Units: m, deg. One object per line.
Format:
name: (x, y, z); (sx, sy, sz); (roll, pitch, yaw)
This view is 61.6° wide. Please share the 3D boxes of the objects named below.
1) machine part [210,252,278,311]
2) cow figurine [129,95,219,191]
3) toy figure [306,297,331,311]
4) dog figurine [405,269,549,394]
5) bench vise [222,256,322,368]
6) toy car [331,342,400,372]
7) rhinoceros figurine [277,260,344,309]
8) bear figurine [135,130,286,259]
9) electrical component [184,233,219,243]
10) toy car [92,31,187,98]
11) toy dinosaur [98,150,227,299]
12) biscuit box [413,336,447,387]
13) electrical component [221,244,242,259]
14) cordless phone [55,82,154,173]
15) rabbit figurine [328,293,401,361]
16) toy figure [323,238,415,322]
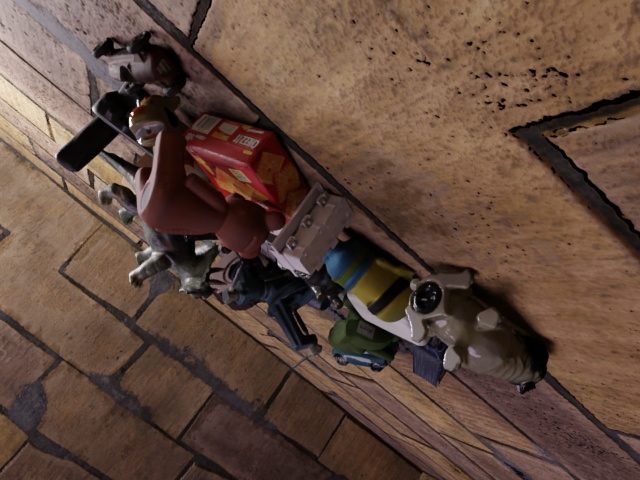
machine part: (-0.179, 0.080, 1.264); (0.180, 0.179, 0.056); (17, 150, 46)
cow figurine: (-0.234, -0.159, 0.877); (0.086, 0.127, 0.194); (-17, 158, 16)
toy figure: (-0.039, 0.109, 1.253); (0.155, 0.058, 0.064); (31, 156, 31)
dog figurine: (0.227, 0.131, 0.778); (0.190, 0.121, 0.172); (30, -156, -41)
bench vise: (-0.079, 0.136, 1.109); (0.223, 0.129, 0.241); (-1, -128, -50)
toy car: (0.095, 0.230, 1.237); (0.162, 0.109, 0.102); (8, 130, 40)
rhinoceros figurine: (-0.002, 0.060, 1.011); (0.112, 0.073, 0.190); (46, -174, 39)
bear figurine: (-0.157, -0.055, 0.779); (0.196, 0.132, 0.120); (12, 139, -32)
electrical component: (-0.189, -0.060, 0.987); (0.058, 0.134, 0.115); (143, 117, -74)
toy car: (-0.275, -0.255, 0.798); (0.202, 0.053, 0.089); (17, 156, 45)
toy dinosaur: (-0.330, -0.036, 1.130); (0.131, 0.192, 0.404); (-106, -3, -78)
biscuit box: (0.224, 0.228, 1.055); (0.063, 0.059, 0.202); (31, 162, 22)
electrical component: (-0.164, 0.002, 1.161); (0.045, 0.102, 0.078); (14, 141, 58)
cordless phone: (-0.347, -0.169, 0.930); (0.146, 0.184, 0.089); (39, 157, -5)
rabbit figurine: (0.087, 0.185, 1.118); (0.159, 0.121, 0.170); (19, 151, -16)
toy figure: (0.073, 0.059, 0.868); (0.180, 0.089, 0.082); (35, 167, -2)
